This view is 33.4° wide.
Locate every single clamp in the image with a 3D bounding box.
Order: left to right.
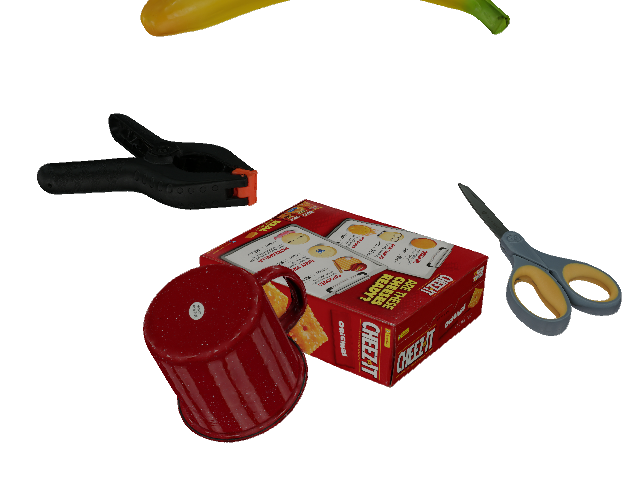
[{"bbox_3d":[-0.136,-0.054,0.850,0.172,0.039,0.120,16,41,27],"label":"clamp"}]

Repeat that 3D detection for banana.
[{"bbox_3d":[0.002,-0.142,0.576,0.197,0.069,0.037,-3,-41,-7],"label":"banana"}]

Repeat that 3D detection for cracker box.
[{"bbox_3d":[0.021,0.042,0.986,0.214,0.072,0.163,19,31,32],"label":"cracker box"}]

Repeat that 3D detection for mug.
[{"bbox_3d":[-0.055,0.062,0.695,0.117,0.081,0.093,-40,46,-18],"label":"mug"}]

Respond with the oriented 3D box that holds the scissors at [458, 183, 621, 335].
[{"bbox_3d":[0.176,0.007,0.860,0.096,0.016,0.202,-1,35,-5],"label":"scissors"}]
